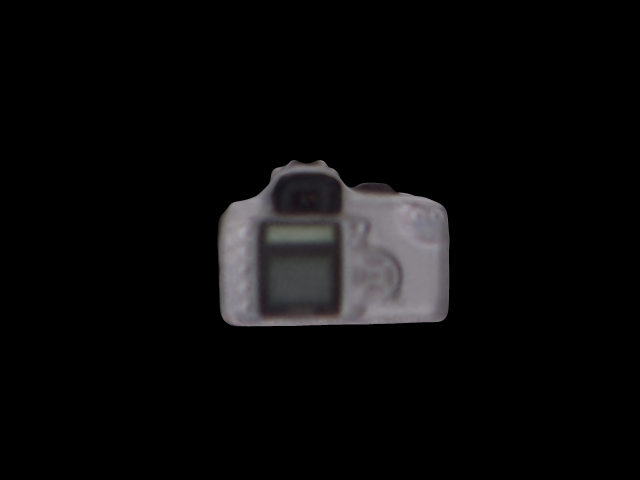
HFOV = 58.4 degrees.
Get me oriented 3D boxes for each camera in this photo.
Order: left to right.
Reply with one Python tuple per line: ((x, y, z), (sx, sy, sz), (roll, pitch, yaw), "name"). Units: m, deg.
((0.004, 0.001, 0.400), (0.143, 0.101, 0.137), (0, 0, -7), "camera")
